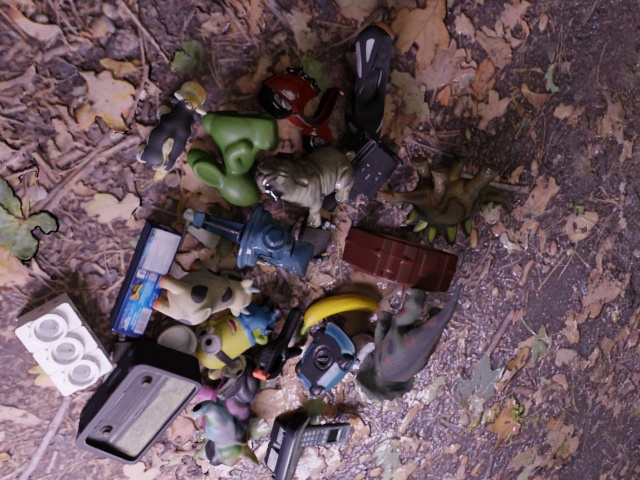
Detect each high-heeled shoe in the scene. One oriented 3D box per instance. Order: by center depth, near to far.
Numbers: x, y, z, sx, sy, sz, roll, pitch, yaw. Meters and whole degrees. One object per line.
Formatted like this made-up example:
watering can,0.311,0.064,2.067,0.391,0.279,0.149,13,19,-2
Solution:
high-heeled shoe,0.109,-0.277,1.029,0.086,0.145,0.248,-21,111,-19

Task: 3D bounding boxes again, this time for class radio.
radio,-0.330,0.294,0.974,0.131,0.073,0.229,32,105,-29

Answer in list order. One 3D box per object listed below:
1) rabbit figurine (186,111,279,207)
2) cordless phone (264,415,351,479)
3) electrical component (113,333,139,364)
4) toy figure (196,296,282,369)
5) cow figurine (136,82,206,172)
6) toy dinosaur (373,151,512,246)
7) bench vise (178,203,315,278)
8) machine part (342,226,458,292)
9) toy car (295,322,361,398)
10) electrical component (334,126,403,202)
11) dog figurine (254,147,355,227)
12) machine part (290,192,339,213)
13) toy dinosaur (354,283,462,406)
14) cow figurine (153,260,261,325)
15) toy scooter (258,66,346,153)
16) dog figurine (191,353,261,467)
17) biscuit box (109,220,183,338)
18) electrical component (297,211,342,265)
rabbit figurine,-0.151,-0.138,0.954,0.159,0.121,0.170,-4,111,-20
cordless phone,-0.021,0.466,1.207,0.184,0.089,0.146,9,99,-32
electrical component,-0.350,0.206,0.995,0.063,0.021,0.094,1,92,-18
toy figure,-0.159,0.185,1.060,0.180,0.082,0.089,-28,113,-20
cow figurine,-0.244,-0.193,0.904,0.068,0.098,0.167,28,91,-23
toy dinosaur,0.300,-0.091,1.184,0.471,0.105,0.198,-6,127,-33
bench vise,-0.130,-0.007,0.990,0.241,0.223,0.128,18,91,1
machine part,0.163,0.040,1.110,0.201,0.202,0.087,13,96,-29
toy car,0.027,0.264,1.165,0.103,0.109,0.161,19,108,-51
electrical component,0.083,-0.143,1.078,0.114,0.058,0.134,25,114,-42
dog figurine,-0.018,-0.123,0.936,0.172,0.121,0.190,-57,160,-5
machine part,-0.021,-0.097,1.077,0.139,0.039,0.084,18,87,-27
toy dinosaur,0.166,0.218,1.058,0.131,0.404,0.192,18,66,1
cow figurine,-0.194,0.096,0.973,0.127,0.195,0.085,31,108,11
toy scooter,-0.021,-0.260,1.010,0.183,0.075,0.135,41,85,-33
dog figurine,-0.169,0.359,1.092,0.191,0.109,0.219,-36,121,-16
biscuit box,-0.313,0.069,0.961,0.059,0.063,0.202,21,94,-30
electrical component,-0.003,-0.002,1.106,0.078,0.045,0.102,15,97,-30
